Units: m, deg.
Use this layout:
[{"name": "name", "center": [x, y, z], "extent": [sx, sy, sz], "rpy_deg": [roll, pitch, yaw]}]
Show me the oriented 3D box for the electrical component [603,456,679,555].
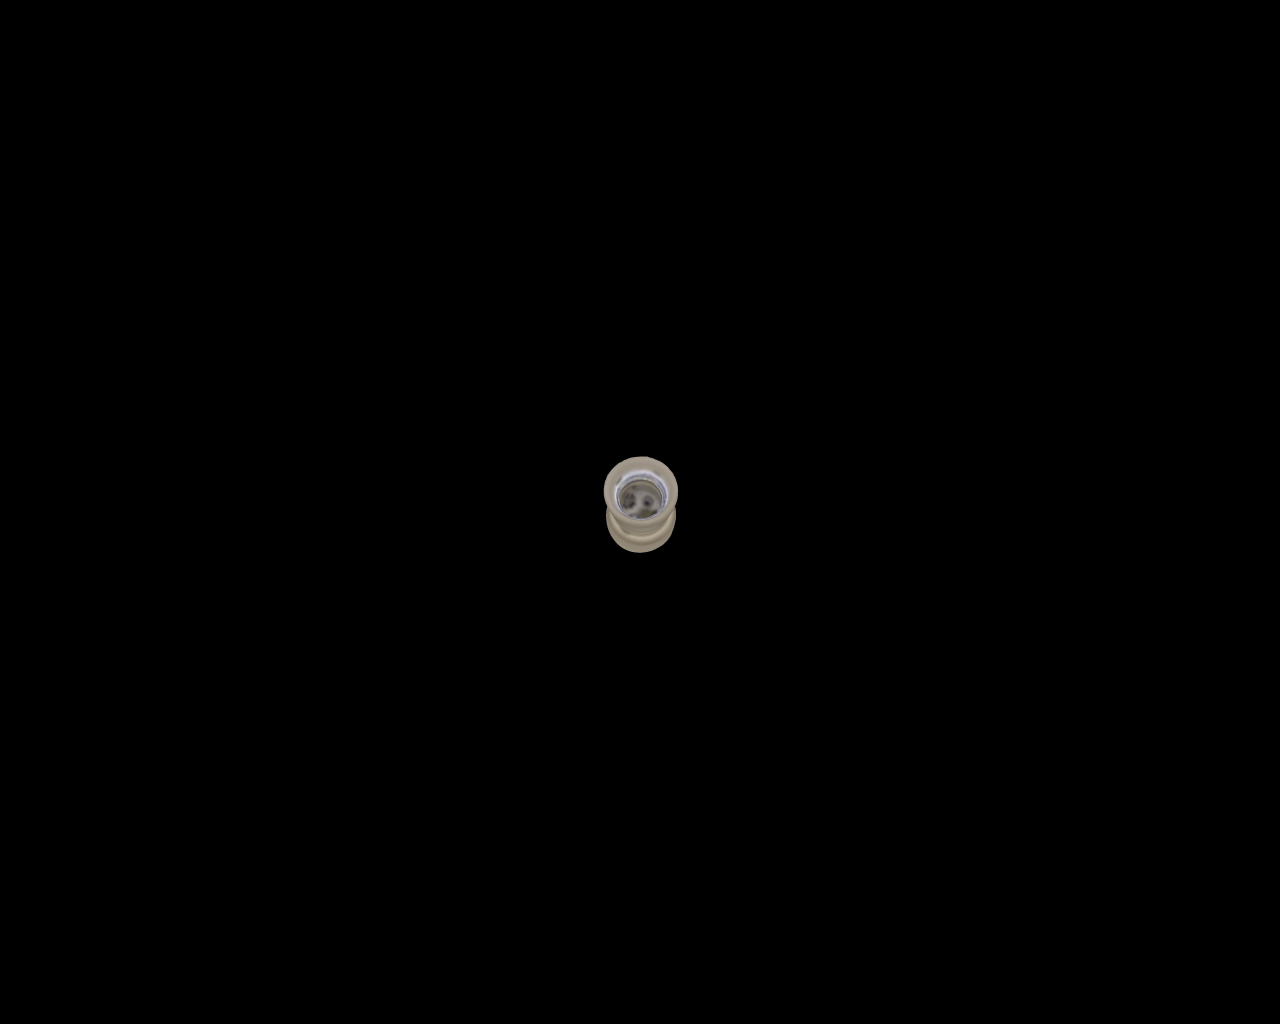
[{"name": "electrical component", "center": [0.001, -0.003, 0.650], "extent": [0.045, 0.045, 0.055], "rpy_deg": [0, -23, 0]}]
